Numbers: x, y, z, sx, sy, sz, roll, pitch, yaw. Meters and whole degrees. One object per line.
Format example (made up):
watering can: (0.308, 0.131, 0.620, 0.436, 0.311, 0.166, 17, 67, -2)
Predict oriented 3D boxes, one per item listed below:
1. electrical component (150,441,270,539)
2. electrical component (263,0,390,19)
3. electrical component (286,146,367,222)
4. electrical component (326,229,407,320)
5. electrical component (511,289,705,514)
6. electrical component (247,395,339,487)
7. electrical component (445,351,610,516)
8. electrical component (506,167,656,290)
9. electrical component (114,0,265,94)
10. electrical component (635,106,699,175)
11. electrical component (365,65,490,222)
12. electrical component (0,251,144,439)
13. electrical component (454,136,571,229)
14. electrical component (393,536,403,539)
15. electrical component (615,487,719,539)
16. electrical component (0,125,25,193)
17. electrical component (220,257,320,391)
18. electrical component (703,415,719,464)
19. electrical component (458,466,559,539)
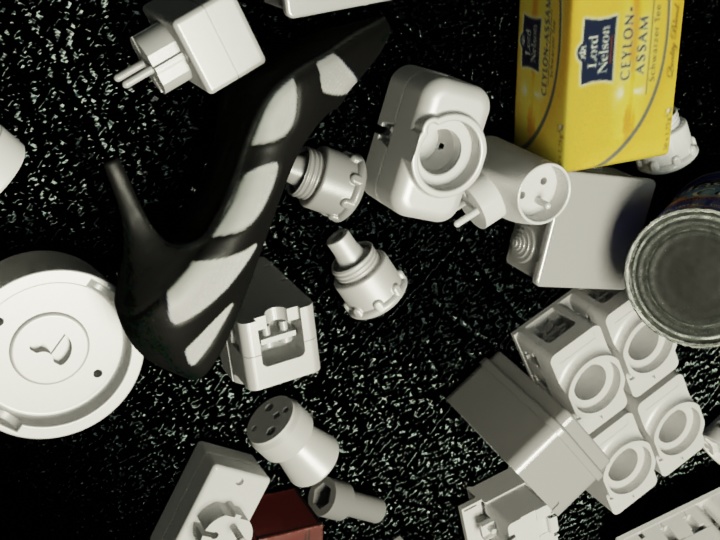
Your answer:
electrical component: (-0.098, 0.176, 0.746, 0.047, 0.076, 0.083, 22, 99, -33)
electrical component: (-0.017, -0.206, 0.648, 0.100, 0.048, 0.099, -16, 117, -21)
electrical component: (-0.030, -0.061, 0.704, 0.062, 0.048, 0.048, 18, 101, -25)
electrical component: (0.000, 0.000, 0.745, 0.048, 0.048, 0.062, -39, 116, -9)
electrical component: (0.212, 0.102, 0.888, 0.105, 0.060, 0.186, -34, 122, -11)
electrical component: (-0.048, 0.122, 0.769, 0.045, 0.045, 0.055, -44, 123, -5)
electrical component: (0.127, 0.122, 0.820, 0.057, 0.113, 0.078, -44, 123, -2)
electrical component: (0.165, -0.035, 0.813, 0.100, 0.048, 0.099, 3, 109, -29)
electrical component: (-0.107, -0.127, 0.623, 0.077, 0.066, 0.047, -33, 122, -12)
electrical component: (0.228, -0.107, 0.821, 0.048, 0.048, 0.062, -31, 114, -14)
electrical component: (0.046, -0.084, 0.725, 0.054, 0.059, 0.095, 9, 106, -30)
electrical component: (-0.191, 0.040, 0.650, 0.108, 0.060, 0.108, -10, 115, -24)
electrical component: (0.093, -0.055, 0.751, 0.079, 0.077, 0.043, -33, 122, -12)
electrical component: (-0.014, 0.302, 0.825, 0.186, 0.105, 0.060, -29, 121, -15)
electrical component: (0.320, 0.262, 0.992, 0.186, 0.060, 0.105, -19, 137, -20)
electrical component: (-0.258, -0.041, 0.587, 0.138, 0.052, 0.073, -47, 123, -3)
electrical component: (-0.066, 0.037, 0.697, 0.050, 0.089, 0.055, -16, 117, -21)
electrical component: (0.347, 0.154, 0.985, 0.047, 0.055, 0.055, -44, 123, -10)
electrical component: (0.133, 0.235, 0.900, 0.079, 0.063, 0.121, -23, 119, -18)
